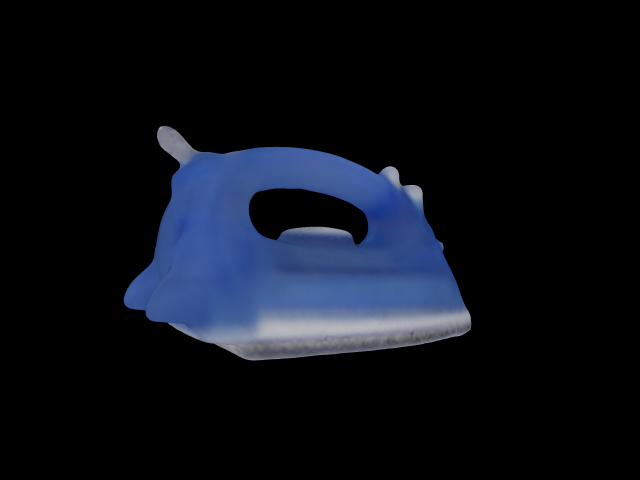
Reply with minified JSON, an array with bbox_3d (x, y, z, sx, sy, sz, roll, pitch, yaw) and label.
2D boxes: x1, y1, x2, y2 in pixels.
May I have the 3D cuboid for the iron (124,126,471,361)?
[{"bbox_3d":[0.004,0.001,0.400,0.259,0.141,0.118,0,0,-28],"label":"iron"}]
